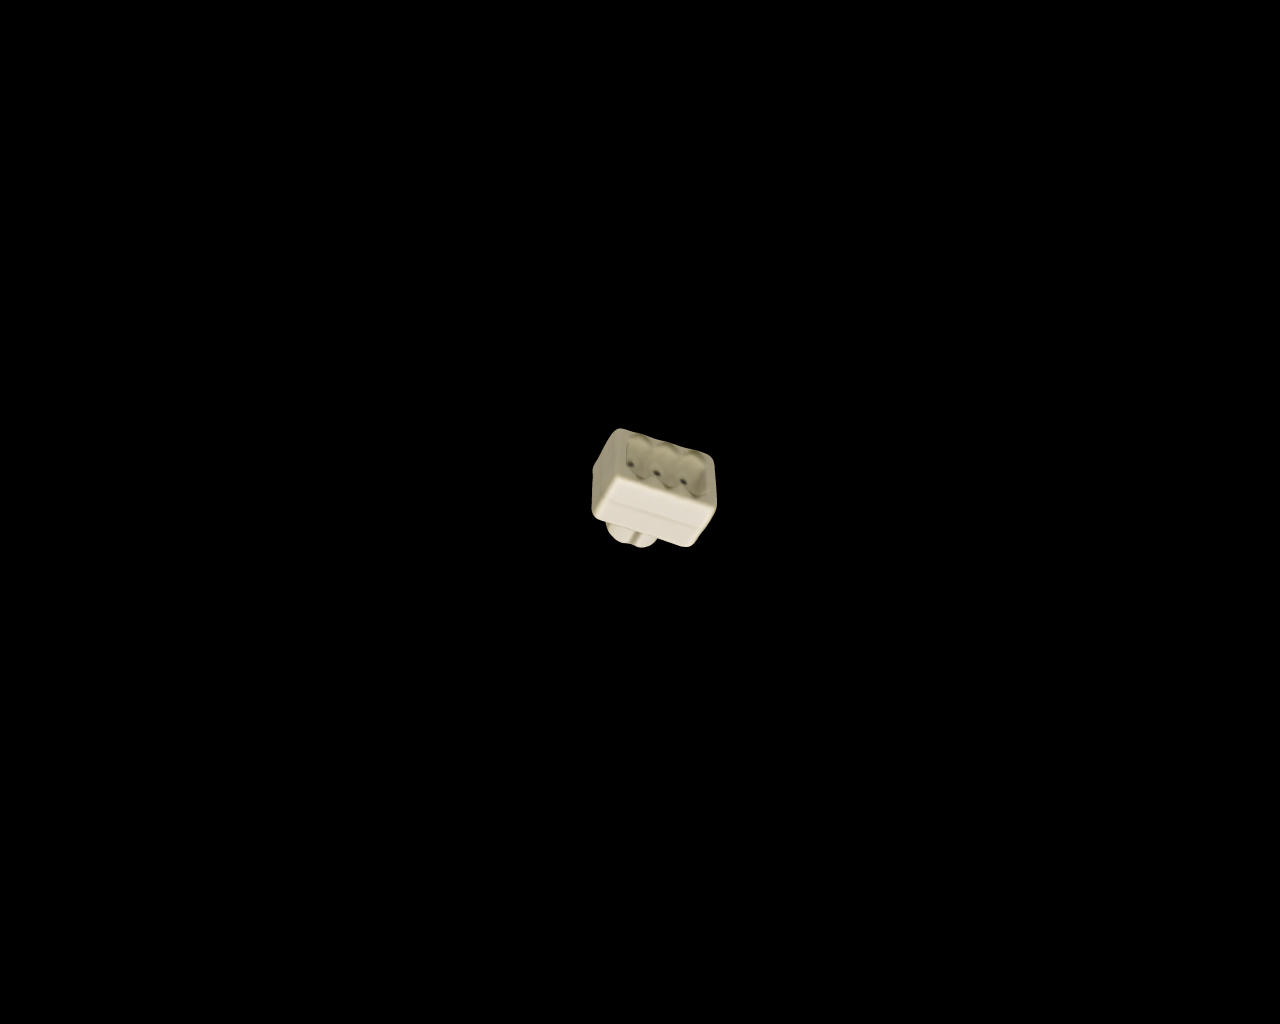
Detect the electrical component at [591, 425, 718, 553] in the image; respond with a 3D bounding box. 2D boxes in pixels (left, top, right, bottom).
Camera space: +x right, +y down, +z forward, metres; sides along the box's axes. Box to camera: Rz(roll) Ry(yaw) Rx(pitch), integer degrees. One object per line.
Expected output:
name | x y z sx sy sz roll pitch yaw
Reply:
electrical component | 0.001 -0.003 0.650 0.066 0.047 0.076 17 -48 -16
